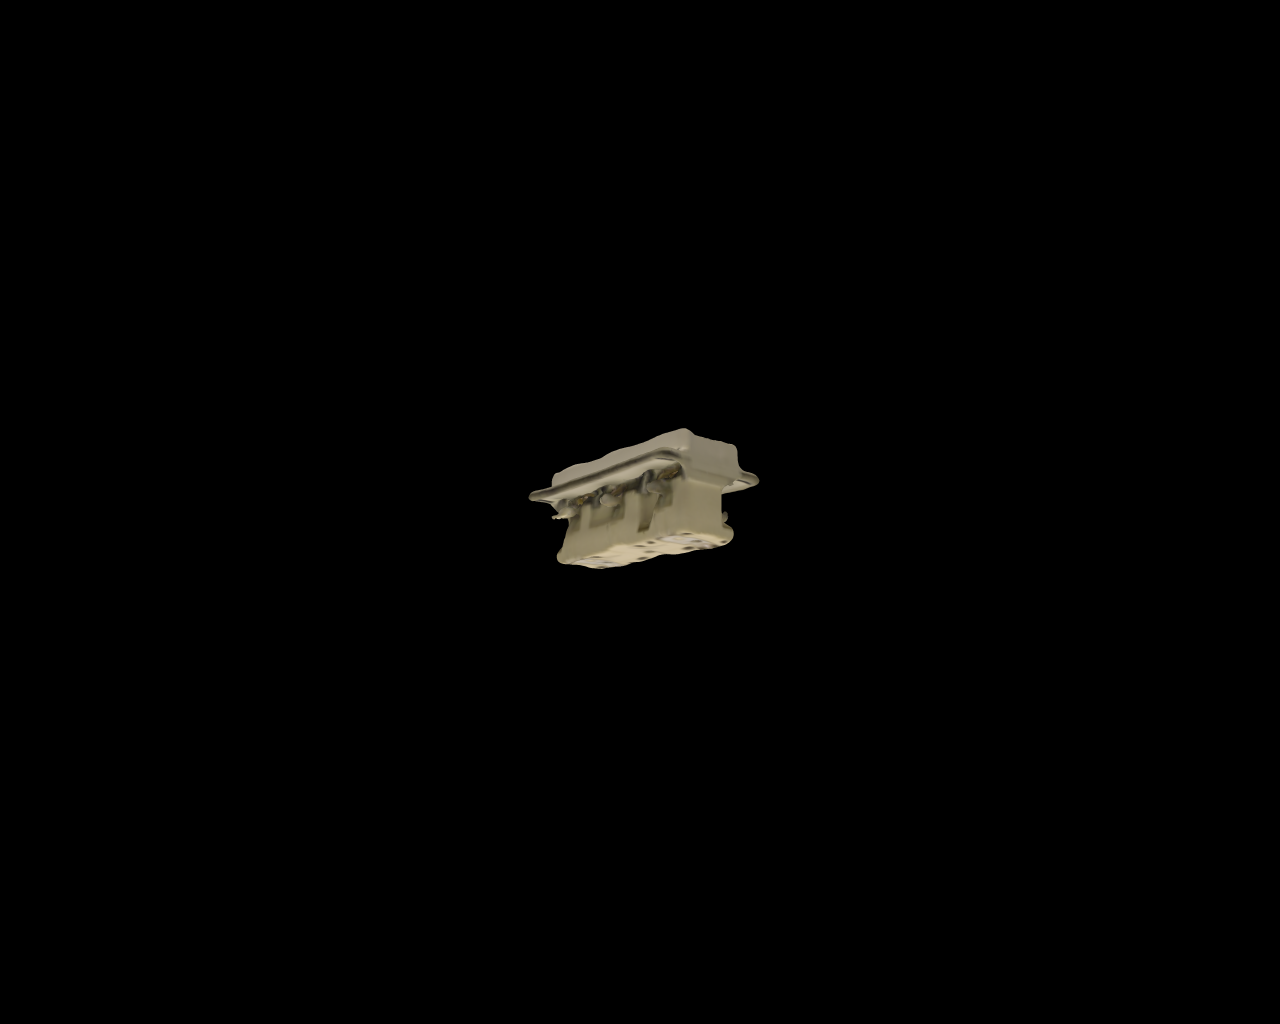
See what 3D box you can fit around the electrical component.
[{"bbox_3d":[0.001,-0.003,0.650,0.079,0.063,0.121,14,-20,-42],"label":"electrical component"}]
